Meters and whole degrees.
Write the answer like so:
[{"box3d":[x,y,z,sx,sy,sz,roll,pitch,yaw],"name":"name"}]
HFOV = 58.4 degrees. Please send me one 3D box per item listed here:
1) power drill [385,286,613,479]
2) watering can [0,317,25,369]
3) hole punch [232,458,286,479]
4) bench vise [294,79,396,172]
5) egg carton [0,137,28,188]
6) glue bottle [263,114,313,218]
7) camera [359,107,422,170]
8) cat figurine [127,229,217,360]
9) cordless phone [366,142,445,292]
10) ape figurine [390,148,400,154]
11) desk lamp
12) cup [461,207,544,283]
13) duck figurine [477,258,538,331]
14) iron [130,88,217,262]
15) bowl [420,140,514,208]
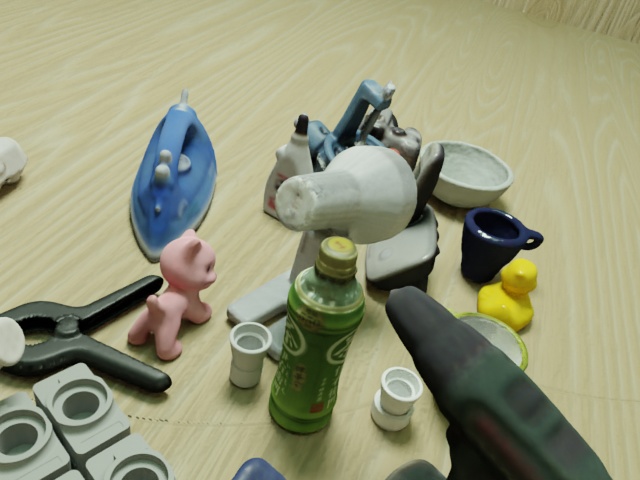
[{"box3d":[0.120,0.176,0.482,0.076,0.208,0.228,-24,50,-39],"name":"power drill"},{"box3d":[-0.342,0.083,0.478,0.173,0.194,0.100,-5,40,-23],"name":"watering can"},{"box3d":[-0.042,0.242,0.444,0.101,0.091,0.109,23,37,13],"name":"hole punch"},{"box3d":[0.034,-0.159,0.889,0.207,0.220,0.122,25,38,16],"name":"bench vise"},{"box3d":[-0.478,-0.094,0.775,0.107,0.069,0.150,15,36,3],"name":"egg carton"},{"box3d":[-0.038,-0.104,0.835,0.078,0.173,0.037,25,38,16],"name":"glue bottle"},{"box3d":[0.123,-0.198,1.068,0.143,0.101,0.137,18,37,7],"name":"camera"},{"box3d":[-0.159,0.049,0.643,0.067,0.118,0.128,19,37,9],"name":"cat figurine"},{"box3d":[0.125,-0.031,0.777,0.094,0.185,0.147,10,36,-3],"name":"cordless phone"},{"box3d":[0.112,-0.113,0.960,0.078,0.092,0.076,-23,49,-39],"name":"ape figurine"},{"box3d":[0.006,0.002,0.673,0.117,0.213,0.204,34,41,26],"name":"desk lamp"},{"box3d":[0.254,0.015,0.830,0.118,0.095,0.091,8,37,-6],"name":"cup"},{"box3d":[0.260,0.067,0.772,0.077,0.086,0.105,27,39,19],"name":"duck figurine"},{"box3d":[-0.208,-0.103,0.808,0.119,0.141,0.258,6,37,-8],"name":"iron"},{"box3d":[0.247,-0.105,1.005,0.167,0.075,0.167,8,37,-6],"name":"bowl"}]
